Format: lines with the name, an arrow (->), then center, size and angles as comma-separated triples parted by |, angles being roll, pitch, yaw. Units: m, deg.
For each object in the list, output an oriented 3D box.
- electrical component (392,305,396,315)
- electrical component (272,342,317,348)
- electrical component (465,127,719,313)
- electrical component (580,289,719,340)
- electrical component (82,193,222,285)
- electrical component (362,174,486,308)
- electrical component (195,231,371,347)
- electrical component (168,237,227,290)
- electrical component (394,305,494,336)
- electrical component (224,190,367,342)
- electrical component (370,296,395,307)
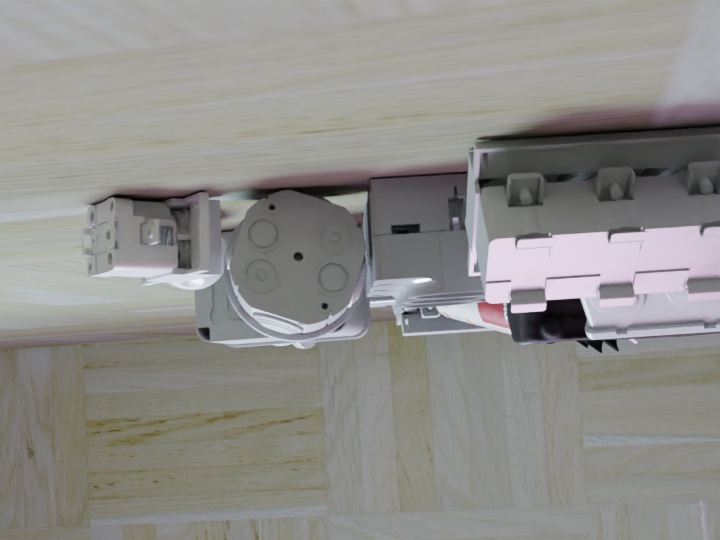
electrical component -> 0.071, 0.008, 1.037 | 0.099, 0.064, 0.099 | -11, 164, -3
electrical component -> -0.064, 0.029, 0.949 | 0.051, 0.080, 0.080 | 0, 177, 20
electrical component -> 0.113, -0.022, 0.494 | 0.121, 0.063, 0.078 | -4, 135, -1
electrical component -> 0.168, -0.011, 0.589 | 0.100, 0.048, 0.099 | -6, -143, 28
electrical component -> -0.114, -0.016, 0.586 | 0.064, 0.042, 0.081 | 3, 171, -34
electrical component -> 0.049, -0.013, 0.630 | 0.089, 0.061, 0.150 | -4, 175, -2
electrical component -> -0.053, 0.011, 0.746 | 0.113, 0.078, 0.057 | -5, 172, 17
electrical component -> -0.104, -0.009, 0.671 | 0.043, 0.043, 0.062 | -4, 176, 0
electrical component -> 0.094, 0.012, 0.951 | 0.121, 0.078, 0.063 | -3, 153, -11
electrical component -> -0.035, -0.003, 0.590 | 0.080, 0.080, 0.051 | -3, 170, -6
electrical component -> 0.000, 0.000, 0.797 | 0.095, 0.053, 0.059 | -5, 175, 17
